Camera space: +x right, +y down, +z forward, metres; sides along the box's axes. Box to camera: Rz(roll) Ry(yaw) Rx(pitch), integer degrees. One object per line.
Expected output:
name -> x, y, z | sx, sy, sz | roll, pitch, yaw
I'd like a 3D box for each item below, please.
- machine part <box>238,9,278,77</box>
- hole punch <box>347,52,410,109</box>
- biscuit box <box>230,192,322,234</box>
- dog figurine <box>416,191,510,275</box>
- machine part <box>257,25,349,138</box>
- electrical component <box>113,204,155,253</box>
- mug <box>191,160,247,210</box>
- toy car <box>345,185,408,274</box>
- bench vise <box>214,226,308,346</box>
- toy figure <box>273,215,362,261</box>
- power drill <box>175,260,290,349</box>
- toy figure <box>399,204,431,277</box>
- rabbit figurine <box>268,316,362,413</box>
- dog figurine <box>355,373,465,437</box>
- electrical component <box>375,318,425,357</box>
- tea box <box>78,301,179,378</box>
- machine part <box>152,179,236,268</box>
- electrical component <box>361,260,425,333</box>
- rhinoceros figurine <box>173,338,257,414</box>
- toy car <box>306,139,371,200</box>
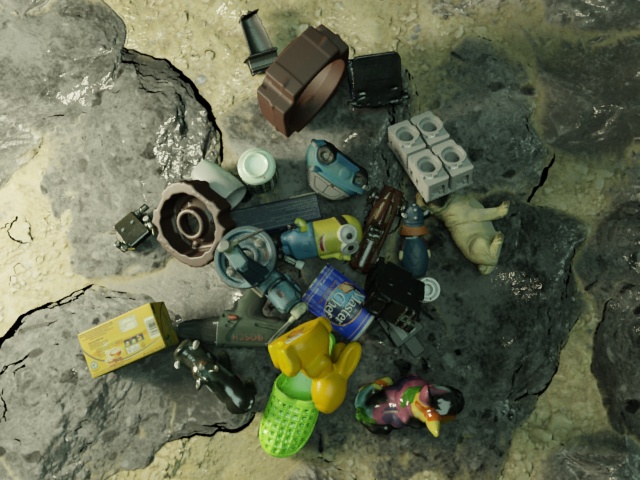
machine part -> -0.142, -0.441, 1.201 | 0.084, 0.039, 0.138 | -16, 94, 0
hole punch -> 0.119, -0.354, 1.190 | 0.142, 0.092, 0.115 | -9, 113, -6
biscuit box -> -0.100, -0.048, 1.143 | 0.203, 0.059, 0.062 | -12, 84, -4
dog figurine -> 0.291, -0.026, 1.148 | 0.191, 0.121, 0.172 | 9, 79, 13
machine part -> -0.035, -0.326, 1.111 | 0.087, 0.201, 0.201 | 42, 83, 5
electrical component -> -0.391, -0.020, 1.134 | 0.102, 0.045, 0.078 | -36, 87, -6
mug -> -0.228, -0.110, 1.143 | 0.109, 0.081, 0.107 | -45, 79, 14
toy car -> 0.121, -0.023, 1.154 | 0.089, 0.053, 0.202 | 25, 83, 4
bench vise -> -0.118, 0.057, 0.975 | 0.129, 0.240, 0.224 | -33, 71, 0
toy figure -> -0.003, -0.006, 1.097 | 0.180, 0.082, 0.089 | -9, 51, 3
power drill -> -0.166, 0.122, 1.109 | 0.232, 0.086, 0.207 | 12, 78, 0
toy figure -> 0.198, 0.001, 1.140 | 0.064, 0.058, 0.154 | -4, 94, -33
rabbit figurine -> 0.000, 0.247, 1.051 | 0.162, 0.122, 0.173 | -26, 90, -28
dog figurine -> 0.168, 0.319, 1.027 | 0.192, 0.219, 0.108 | -10, 80, -4
electrical component -> 0.177, 0.193, 1.130 | 0.075, 0.047, 0.119 | -33, 83, -6
tea box -> -0.383, 0.198, 1.078 | 0.170, 0.068, 0.098 | -22, 83, 8
machine part -> -0.257, -0.035, 1.099 | 0.180, 0.056, 0.179 | 7, 107, 22
electrical component -> 0.148, 0.103, 1.076 | 0.115, 0.134, 0.058 | 27, 127, -9
rhinoceros figurine -> -0.211, 0.272, 1.067 | 0.073, 0.112, 0.190 | -44, 95, 5
toy car -> 0.027, -0.139, 1.148 | 0.161, 0.109, 0.103 | 37, 105, -9
